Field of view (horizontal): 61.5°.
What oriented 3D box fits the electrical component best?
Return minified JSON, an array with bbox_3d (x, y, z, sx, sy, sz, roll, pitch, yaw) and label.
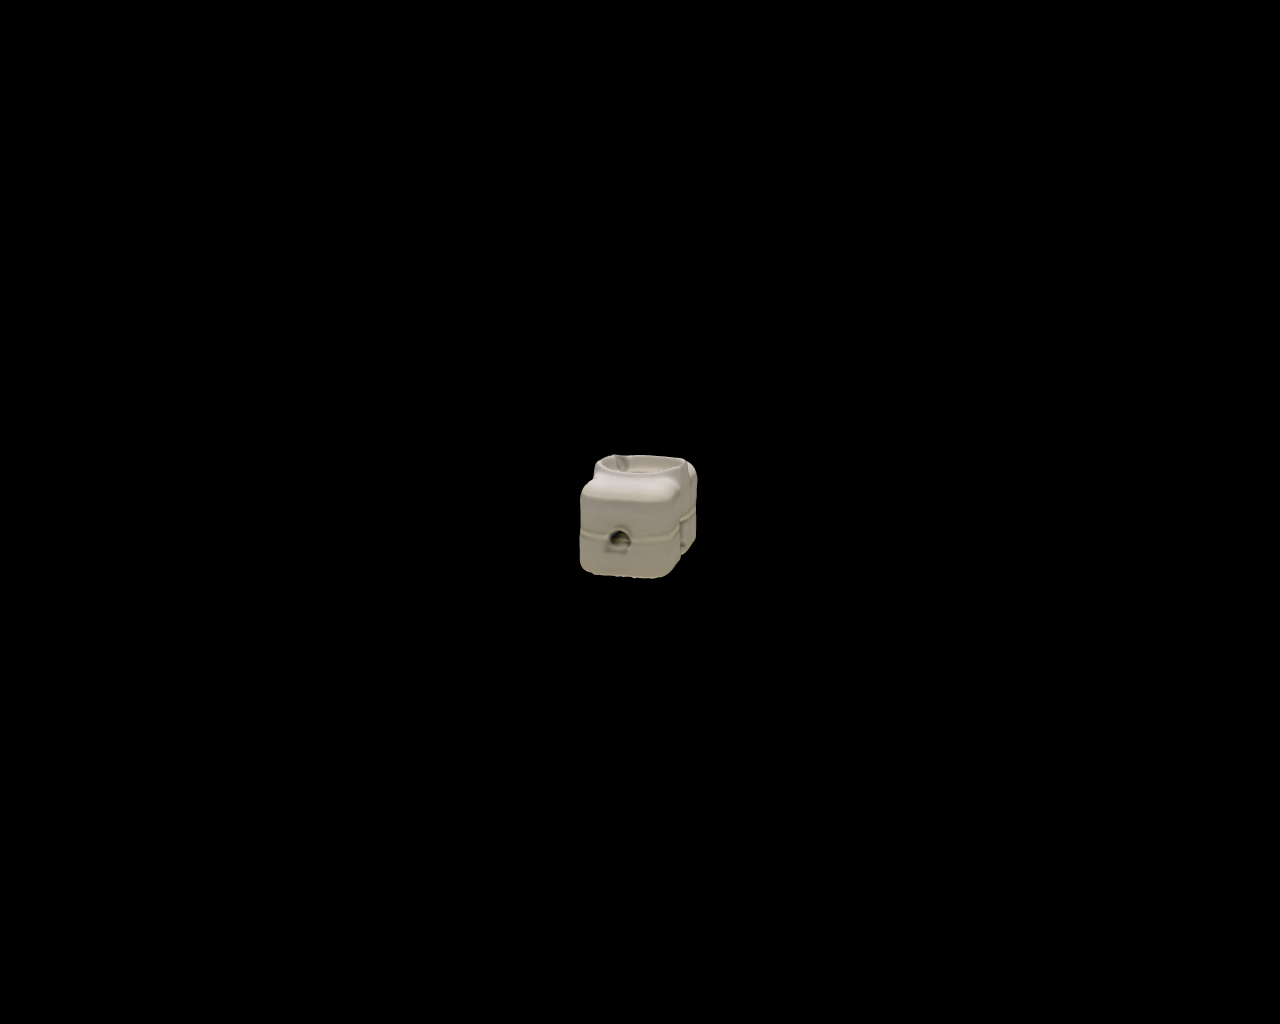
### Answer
[{"bbox_3d":[0.001,-0.003,0.650,0.054,0.059,0.095,4,15,15],"label":"electrical component"}]
